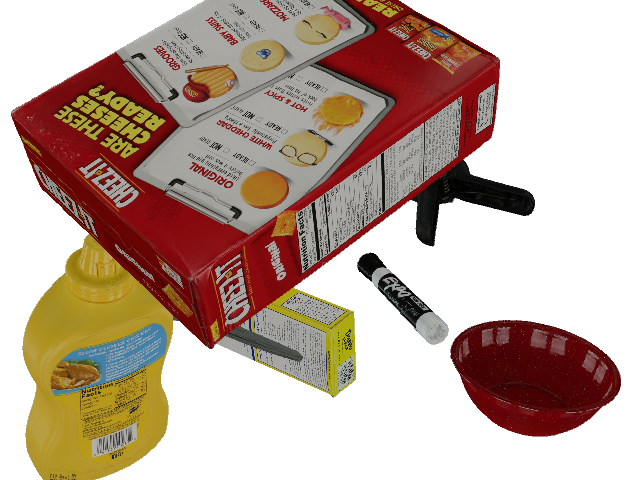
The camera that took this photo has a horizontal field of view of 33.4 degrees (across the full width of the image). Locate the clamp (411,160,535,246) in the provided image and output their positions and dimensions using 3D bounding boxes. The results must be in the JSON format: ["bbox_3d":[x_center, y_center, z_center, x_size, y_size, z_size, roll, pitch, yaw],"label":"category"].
[{"bbox_3d":[0.129,-0.054,1.047,0.120,0.039,0.171,-7,34,-12],"label":"clamp"}]

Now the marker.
[{"bbox_3d":[0.058,0.040,0.795,0.020,0.020,0.121,0,24,-25],"label":"marker"}]

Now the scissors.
[{"bbox_3d":[-0.103,0.058,0.930,0.202,0.016,0.096,12,28,8],"label":"scissors"}]

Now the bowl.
[{"bbox_3d":[0.202,0.139,1.026,0.162,0.055,0.162,4,26,-2],"label":"bowl"}]

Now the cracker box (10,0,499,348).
[{"bbox_3d":[-0.033,-0.062,0.594,0.213,0.072,0.164,-37,56,-22],"label":"cracker box"}]

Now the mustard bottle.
[{"bbox_3d":[-0.142,0.072,0.687,0.096,0.192,0.058,-17,47,-29],"label":"mustard bottle"}]

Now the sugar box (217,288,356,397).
[{"bbox_3d":[-0.044,0.094,1.158,0.176,0.093,0.048,22,38,35],"label":"sugar box"}]
